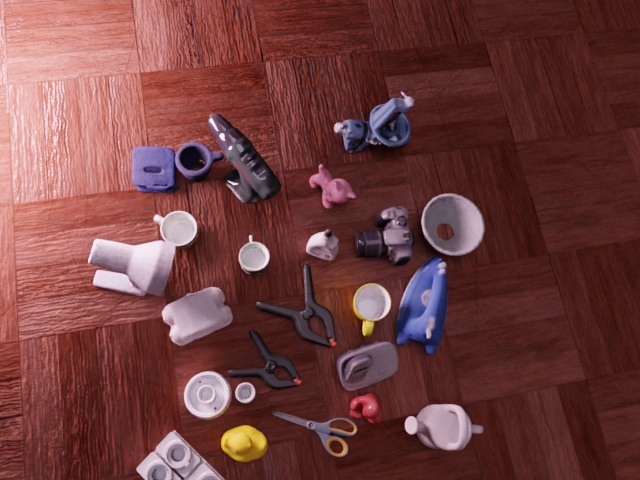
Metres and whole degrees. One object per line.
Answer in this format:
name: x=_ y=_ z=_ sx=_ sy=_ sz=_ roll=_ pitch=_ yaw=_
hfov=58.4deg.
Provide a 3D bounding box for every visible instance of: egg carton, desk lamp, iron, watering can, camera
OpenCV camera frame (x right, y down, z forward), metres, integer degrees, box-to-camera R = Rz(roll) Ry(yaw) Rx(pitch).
egg carton: x=-0.286 y=0.176 z=1.340 sx=0.150 sy=0.069 sz=0.107 roll=-24 pitch=78 yaw=-14
desk lamp: x=-0.419 y=0.061 z=1.282 sx=0.203 sy=0.213 sz=0.118 roll=11 pitch=72 yaw=-4
iron: x=0.270 y=0.138 z=1.388 sx=0.118 sy=0.141 sz=0.258 roll=17 pitch=72 yaw=-2
watering can: x=0.278 y=0.420 z=1.275 sx=0.173 sy=0.194 sz=0.101 roll=-16 pitch=76 yaw=-12
camera: x=0.160 y=-0.010 z=1.439 sx=0.137 sy=0.100 sz=0.143 roll=-4 pitch=74 yaw=-8

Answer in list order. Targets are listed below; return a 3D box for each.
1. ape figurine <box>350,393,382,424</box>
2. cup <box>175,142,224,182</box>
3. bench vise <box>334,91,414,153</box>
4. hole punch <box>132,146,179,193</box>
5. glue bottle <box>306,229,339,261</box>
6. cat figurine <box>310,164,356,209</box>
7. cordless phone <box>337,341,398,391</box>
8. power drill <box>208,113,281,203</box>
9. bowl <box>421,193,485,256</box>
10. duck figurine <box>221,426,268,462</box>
ape figurine: x=0.114 y=0.389 z=1.317 sx=0.076 sy=0.092 sz=0.078 roll=-37 pitch=81 yaw=-16
cup: x=-0.298 y=-0.189 z=1.436 sx=0.118 sy=0.095 sz=0.091 roll=-13 pitch=75 yaw=-11
bench vise: x=0.151 y=-0.290 z=1.461 sx=0.207 sy=0.219 sz=0.121 roll=-21 pitch=77 yaw=-13
hole punch: x=-0.407 y=-0.173 z=1.419 sx=0.109 sy=0.091 sz=0.101 roll=0 pitch=73 yaw=-7
glue bottle: x=0.013 y=0.005 z=1.377 sx=0.078 sy=0.173 sz=0.037 roll=21 pitch=72 yaw=0
cat figurine: x=0.033 y=-0.137 z=1.452 sx=0.067 sy=0.117 sz=0.127 roll=-32 pitch=80 yaw=-15
cordless phone: x=0.117 y=0.280 z=1.301 sx=0.148 sy=0.185 sz=0.094 roll=-20 pitch=77 yaw=-13
power drill: x=-0.187 y=-0.178 z=1.388 sx=0.076 sy=0.208 sz=0.229 roll=-41 pitch=82 yaw=-16
bowl: x=0.335 y=-0.031 z=1.482 sx=0.167 sy=0.074 sz=0.167 roll=2 pitch=73 yaw=-7
duck figurine: x=-0.166 y=0.451 z=1.264 sx=0.104 sy=0.086 sz=0.077 roll=11 pitch=72 yaw=-4
